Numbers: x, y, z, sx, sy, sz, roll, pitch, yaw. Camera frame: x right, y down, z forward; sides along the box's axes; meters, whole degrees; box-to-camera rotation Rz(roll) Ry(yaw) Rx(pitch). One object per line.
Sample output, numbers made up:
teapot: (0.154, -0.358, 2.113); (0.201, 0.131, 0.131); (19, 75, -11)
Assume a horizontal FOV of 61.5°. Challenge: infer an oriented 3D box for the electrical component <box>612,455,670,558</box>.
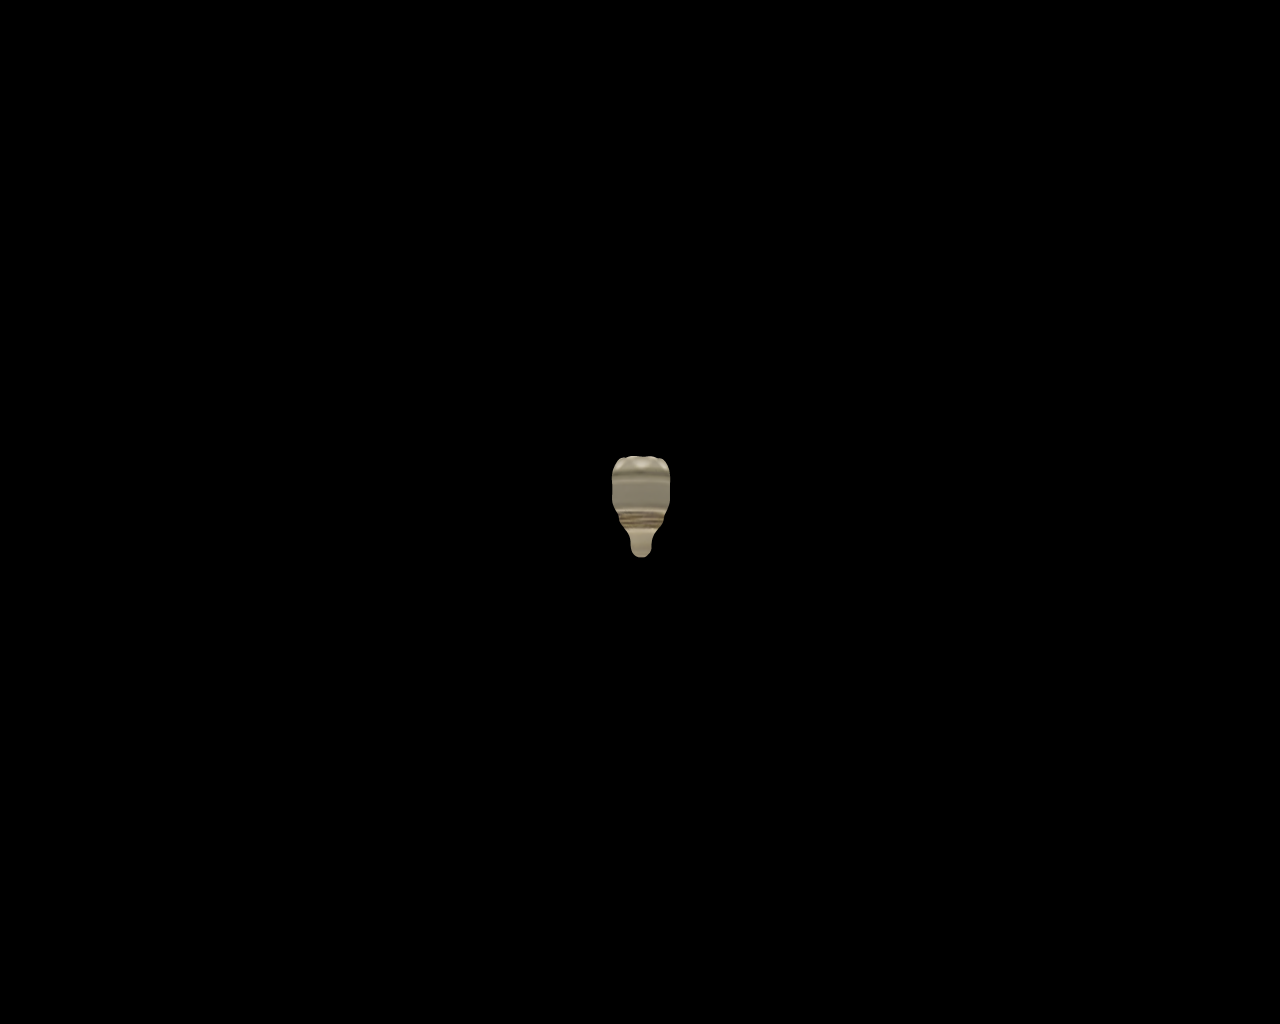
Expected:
electrical component: (0.001, -0.003, 0.650); (0.035, 0.061, 0.035); (0, -3, 0)
